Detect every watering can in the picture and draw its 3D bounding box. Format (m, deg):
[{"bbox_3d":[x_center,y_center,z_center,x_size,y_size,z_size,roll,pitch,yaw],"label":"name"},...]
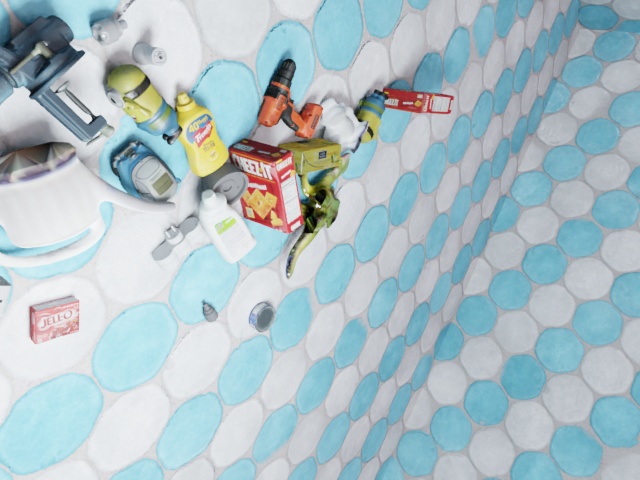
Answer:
[{"bbox_3d":[-0.451,-0.078,0.941,0.351,0.105,0.219,-24,128,-25],"label":"watering can"}]

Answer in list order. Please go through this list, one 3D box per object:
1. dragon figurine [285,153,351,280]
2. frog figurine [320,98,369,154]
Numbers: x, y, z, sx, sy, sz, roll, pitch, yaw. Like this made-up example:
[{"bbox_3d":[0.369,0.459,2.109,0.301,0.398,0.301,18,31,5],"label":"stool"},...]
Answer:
[{"bbox_3d":[0.005,-0.080,1.582,0.242,0.123,0.408,7,102,-62],"label":"dragon figurine"},{"bbox_3d":[0.051,-0.342,1.533,0.158,0.123,0.137,33,88,-18],"label":"frog figurine"}]
